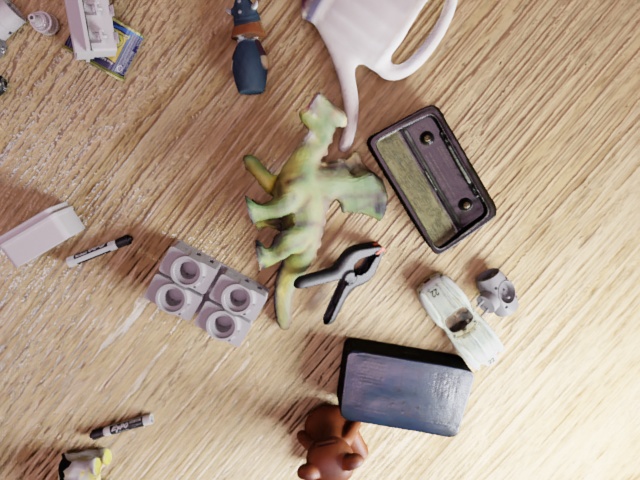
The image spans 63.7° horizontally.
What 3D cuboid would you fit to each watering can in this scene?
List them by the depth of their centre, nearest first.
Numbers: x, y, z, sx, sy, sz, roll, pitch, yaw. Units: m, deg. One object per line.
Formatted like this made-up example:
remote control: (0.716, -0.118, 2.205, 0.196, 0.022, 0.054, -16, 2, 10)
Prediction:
watering can: (0.065, -0.331, 0.826, 0.224, 0.105, 0.344, 35, 106, -6)

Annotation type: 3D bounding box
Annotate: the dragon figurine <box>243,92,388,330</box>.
dragon figurine: (0.003, -0.044, 0.873, 0.243, 0.124, 0.402, -13, 116, -5)
